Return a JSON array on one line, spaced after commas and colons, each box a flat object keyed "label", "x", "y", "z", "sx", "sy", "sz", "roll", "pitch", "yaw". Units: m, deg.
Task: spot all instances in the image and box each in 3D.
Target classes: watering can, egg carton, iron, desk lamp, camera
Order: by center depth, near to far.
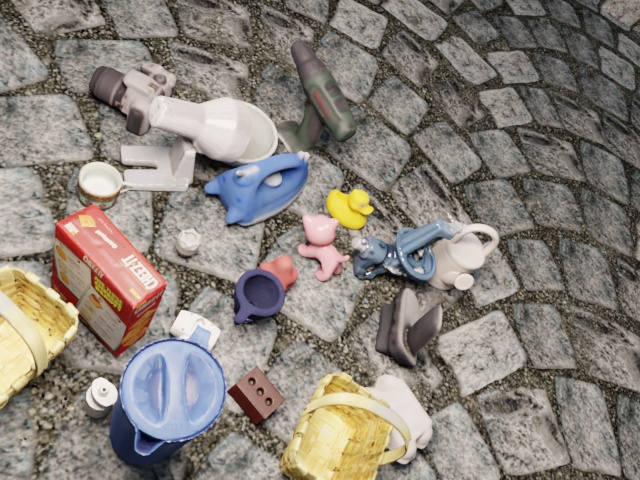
[{"label": "egg carton", "x": 0.138, "y": 0.328, "z": 1.056, "sx": 0.107, "sy": 0.069, "sz": 0.150, "roll": -28, "pitch": 76, "yaw": -37}, {"label": "desk lamp", "x": -0.252, "y": -0.184, "z": 1.075, "sx": 0.204, "sy": 0.213, "sz": 0.118, "roll": -3, "pitch": 62, "yaw": -29}, {"label": "camera", "x": -0.380, "y": -0.310, "z": 1.158, "sx": 0.137, "sy": 0.100, "sz": 0.143, "roll": 27, "pitch": 52, "yaw": -11}, {"label": "iron", "x": -0.097, "y": -0.132, "z": 1.170, "sx": 0.259, "sy": 0.141, "sz": 0.118, "roll": -28, "pitch": 76, "yaw": -37}, {"label": "watering can", "x": 0.313, "y": 0.033, "z": 1.251, "sx": 0.101, "sy": 0.193, "sz": 0.173, "roll": 5, "pitch": 59, "yaw": -25}]

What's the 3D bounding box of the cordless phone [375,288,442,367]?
[{"label": "cordless phone", "x": 0.193, "y": 0.153, "z": 1.119, "sx": 0.094, "sy": 0.184, "sz": 0.147, "roll": 19, "pitch": 54, "yaw": -16}]

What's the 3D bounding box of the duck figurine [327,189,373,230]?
[{"label": "duck figurine", "x": 0.071, "y": -0.081, "z": 1.264, "sx": 0.104, "sy": 0.086, "sz": 0.078, "roll": 39, "pitch": 51, "yaw": -1}]

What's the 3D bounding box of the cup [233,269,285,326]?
[{"label": "cup", "x": -0.126, "y": 0.120, "z": 1.030, "sx": 0.092, "sy": 0.094, "sz": 0.118, "roll": 38, "pitch": 51, "yaw": -2}]

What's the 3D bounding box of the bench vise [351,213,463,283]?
[{"label": "bench vise", "x": 0.177, "y": 0.024, "z": 1.169, "sx": 0.208, "sy": 0.219, "sz": 0.121, "roll": -6, "pitch": 64, "yaw": -30}]

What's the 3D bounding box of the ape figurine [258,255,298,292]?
[{"label": "ape figurine", "x": -0.077, "y": 0.061, "z": 1.094, "sx": 0.078, "sy": 0.092, "sz": 0.076, "roll": 28, "pitch": 52, "yaw": -10}]

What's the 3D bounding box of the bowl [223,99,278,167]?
[{"label": "bowl", "x": -0.178, "y": -0.215, "z": 1.222, "sx": 0.168, "sy": 0.074, "sz": 0.167, "roll": 13, "pitch": 56, "yaw": -20}]

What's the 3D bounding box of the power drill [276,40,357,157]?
[{"label": "power drill", "x": -0.023, "y": -0.288, "z": 1.264, "sx": 0.076, "sy": 0.208, "sz": 0.229, "roll": -31, "pitch": 78, "yaw": -38}]

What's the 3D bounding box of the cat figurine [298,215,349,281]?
[{"label": "cat figurine", "x": 0.011, "y": 0.004, "z": 1.159, "sx": 0.067, "sy": 0.117, "sz": 0.127, "roll": -32, "pitch": 79, "yaw": -38}]
